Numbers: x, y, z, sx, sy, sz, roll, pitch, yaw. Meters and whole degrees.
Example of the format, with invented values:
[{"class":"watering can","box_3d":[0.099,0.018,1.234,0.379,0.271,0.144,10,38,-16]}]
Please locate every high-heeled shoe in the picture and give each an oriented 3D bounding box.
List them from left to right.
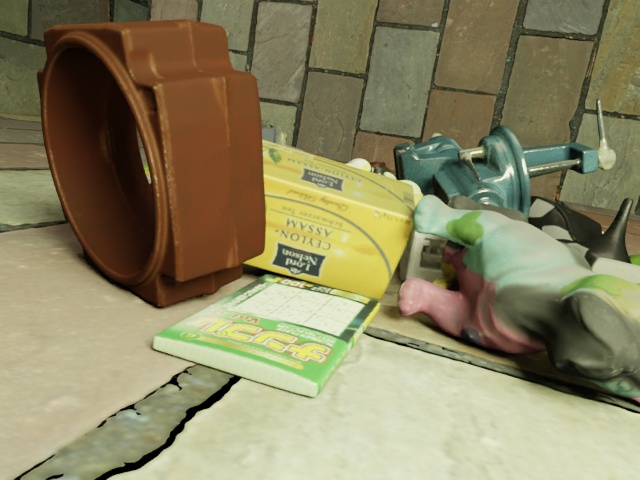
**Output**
[{"class":"high-heeled shoe","box_3d":[0.277,0.024,0.637,0.086,0.145,0.249,27,-7,-6]}]

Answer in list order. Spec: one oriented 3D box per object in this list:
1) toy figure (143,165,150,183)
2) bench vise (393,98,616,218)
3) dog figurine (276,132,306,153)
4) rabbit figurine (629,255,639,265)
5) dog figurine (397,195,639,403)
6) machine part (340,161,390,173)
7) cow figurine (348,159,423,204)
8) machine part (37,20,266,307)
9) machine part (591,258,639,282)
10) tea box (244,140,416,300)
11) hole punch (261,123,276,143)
[{"class":"toy figure","box_3d":[-0.198,-0.044,0.600,0.180,0.082,0.089,15,12,38]},{"class":"bench vise","box_3d":[0.217,-0.084,0.643,0.241,0.128,0.224,-10,16,2]},{"class":"dog figurine","box_3d":[-0.025,-0.082,0.909,0.191,0.121,0.172,29,50,12]},{"class":"rabbit figurine","box_3d":[0.483,0.037,0.661,0.159,0.121,0.170,25,4,41]},{"class":"dog figurine","box_3d":[0.180,0.044,0.415,0.219,0.108,0.191,22,14,34]},{"class":"machine part","box_3d":[0.007,-0.062,0.695,0.179,0.056,0.179,-3,-2,0]},{"class":"cow figurine","box_3d":[0.022,-0.051,0.552,0.167,0.068,0.098,8,10,9]},{"class":"machine part","box_3d":[-0.138,-0.063,0.419,0.201,0.201,0.087,20,28,41]},{"class":"machine part","box_3d":[0.306,0.071,0.438,0.244,0.079,0.079,16,13,34]},{"class":"tea box","box_3d":[-0.009,-0.020,0.483,0.170,0.098,0.068,14,34,-4]},{"class":"hole punch","box_3d":[-0.094,-0.090,0.625,0.092,0.116,0.142,51,-3,-8]}]
